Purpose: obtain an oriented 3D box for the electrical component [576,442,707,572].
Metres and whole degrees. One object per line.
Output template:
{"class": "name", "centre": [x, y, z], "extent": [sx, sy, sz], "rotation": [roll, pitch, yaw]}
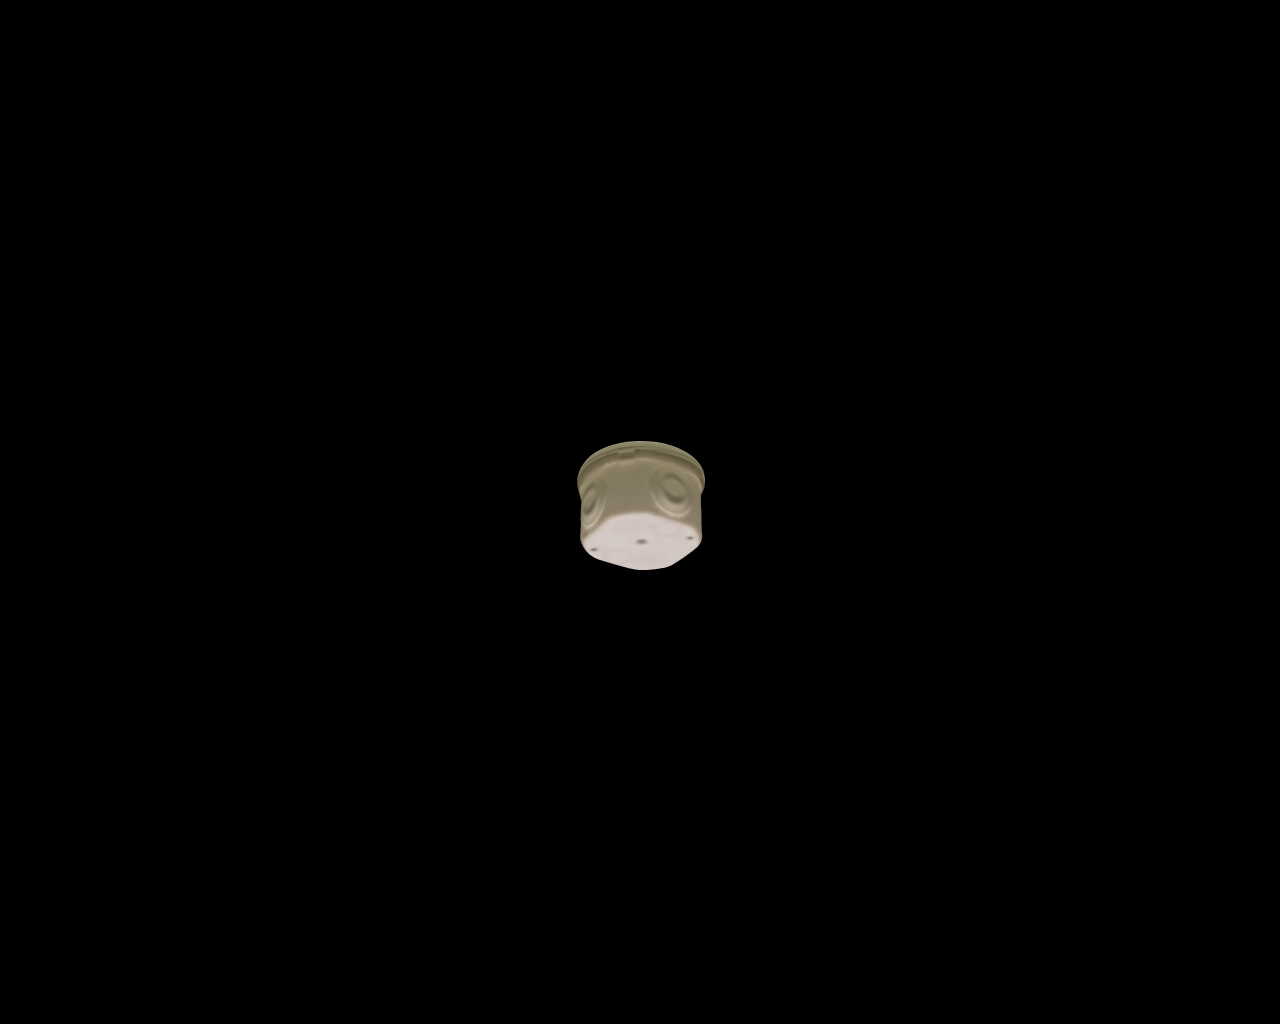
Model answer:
{"class": "electrical component", "centre": [0.001, -0.003, 0.650], "extent": [0.080, 0.051, 0.080], "rotation": [0, -31, 0]}
